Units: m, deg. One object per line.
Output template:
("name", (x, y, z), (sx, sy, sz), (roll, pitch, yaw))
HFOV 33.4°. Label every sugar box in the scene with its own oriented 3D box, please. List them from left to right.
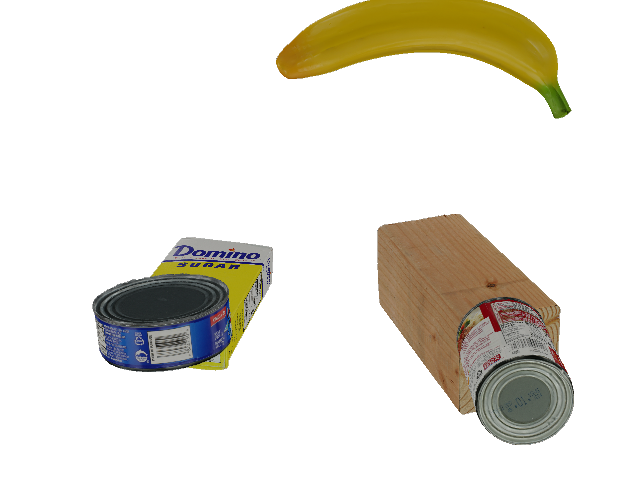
("sugar box", (-0.105, 0.050, 0.939), (0.093, 0.048, 0.176), (6, 25, 8))

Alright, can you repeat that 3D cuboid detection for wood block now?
("wood block", (0.127, 0.058, 0.971), (0.090, 0.090, 0.206), (-9, 25, -13))

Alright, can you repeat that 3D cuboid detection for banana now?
("banana", (0.072, -0.127, 0.689), (0.197, 0.069, 0.037), (7, -19, -8))

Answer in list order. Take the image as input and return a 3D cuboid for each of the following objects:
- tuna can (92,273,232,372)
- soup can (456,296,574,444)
("tuna can", (-0.099, 0.051, 0.674), (0.086, 0.034, 0.086), (-4, 18, 1))
("soup can", (0.136, 0.090, 0.753), (0.068, 0.068, 0.102), (0, 20, 0))
